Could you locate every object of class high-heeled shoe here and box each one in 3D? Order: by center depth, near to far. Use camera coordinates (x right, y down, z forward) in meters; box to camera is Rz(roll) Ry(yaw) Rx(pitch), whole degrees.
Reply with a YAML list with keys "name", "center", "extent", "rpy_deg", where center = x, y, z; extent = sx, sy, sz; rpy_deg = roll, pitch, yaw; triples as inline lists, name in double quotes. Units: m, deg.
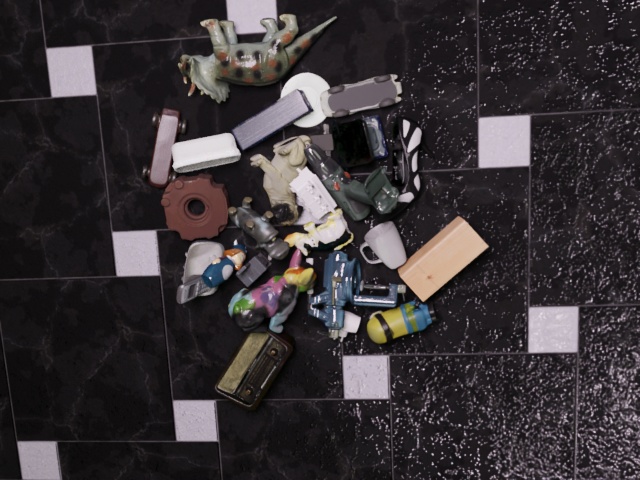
- name: "high-heeled shoe"
  center: [0.180, -0.173, 1.308]
  extent: [0.145, 0.086, 0.248]
  rpy_deg: [38, 83, -20]

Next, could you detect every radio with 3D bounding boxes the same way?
- name: "radio"
  center: [-0.172, 0.330, 1.434]
  extent: [0.131, 0.073, 0.229]
  rpy_deg: [32, 101, 0]

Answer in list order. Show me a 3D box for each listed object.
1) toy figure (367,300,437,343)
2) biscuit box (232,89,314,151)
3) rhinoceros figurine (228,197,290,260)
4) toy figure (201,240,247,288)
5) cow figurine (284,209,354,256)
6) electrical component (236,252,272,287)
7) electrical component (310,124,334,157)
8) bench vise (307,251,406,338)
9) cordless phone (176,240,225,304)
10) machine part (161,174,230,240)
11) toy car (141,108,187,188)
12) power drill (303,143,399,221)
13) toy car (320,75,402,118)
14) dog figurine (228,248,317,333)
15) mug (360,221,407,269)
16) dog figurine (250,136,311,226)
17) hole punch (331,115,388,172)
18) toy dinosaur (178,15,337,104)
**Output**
- name: "toy figure"
  center: [0.208, 0.207, 1.372]
  extent: [0.180, 0.089, 0.082]
  rpy_deg: [-16, 91, 10]
- name: "biscuit box"
  center: [-0.119, -0.295, 1.326]
  extent: [0.203, 0.059, 0.062]
  rpy_deg: [-27, 96, 16]
- name: "rhinoceros figurine"
  center: [-0.154, -0.023, 1.345]
  extent: [0.190, 0.112, 0.073]
  rpy_deg: [39, 58, 24]
- name: "toy figure"
  center: [-0.235, 0.062, 1.368]
  extent: [0.058, 0.154, 0.064]
  rpy_deg: [35, 140, 12]
- name: "cow figurine"
  center: [-0.004, -0.004, 1.372]
  extent: [0.167, 0.068, 0.098]
  rpy_deg: [-26, 102, 9]
- name: "electrical component"
  center: [-0.173, 0.077, 1.372]
  extent: [0.075, 0.119, 0.048]
  rpy_deg: [-44, 93, 7]
- name: "electrical component"
  center: [0.003, -0.243, 1.354]
  extent: [0.063, 0.021, 0.094]
  rpy_deg: [-2, 99, 6]
- name: "bench vise"
  center: [0.092, 0.140, 1.340]
  extent: [0.241, 0.128, 0.223]
  rpy_deg: [2, 69, 15]
- name: "cordless phone"
  center: [-0.315, 0.079, 1.353]
  extent: [0.089, 0.184, 0.146]
  rpy_deg: [13, 100, 7]
- name: "machine part"
  center: [-0.316, -0.083, 1.374]
  extent: [0.179, 0.056, 0.179]
  rpy_deg: [-2, 108, -5]
- name: "toy car"
  center: [-0.398, -0.234, 1.377]
  extent: [0.089, 0.053, 0.202]
  rpy_deg: [10, 99, -12]
- name: "power drill"
  center: [0.074, -0.133, 1.265]
  extent: [0.086, 0.207, 0.231]
  rpy_deg: [-50, 122, -23]
- name: "toy car"
  center: [0.100, -0.350, 1.311]
  extent: [0.202, 0.056, 0.073]
  rpy_deg: [-12, 104, 3]
- name: "dog figurine"
  center: [-0.106, 0.123, 1.342]
  extent: [0.219, 0.191, 0.109]
  rpy_deg: [-55, 49, 25]
- name: "mug"
  center: [0.163, 0.024, 1.353]
  extent: [0.109, 0.081, 0.107]
  rpy_deg: [-34, 104, 4]
- name: "dog figurine"
  center: [-0.069, -0.147, 1.349]
  extent: [0.172, 0.121, 0.190]
  rpy_deg: [-24, 110, 11]
- name: "hole punch"
  center: [0.098, -0.241, 1.321]
  extent: [0.116, 0.092, 0.142]
  rpy_deg: [-3, 108, 43]
- name: "toy dinosaur"
  center: [-0.157, -0.436, 1.297]
  extent: [0.405, 0.131, 0.192]
  rpy_deg: [-3, 111, 1]
